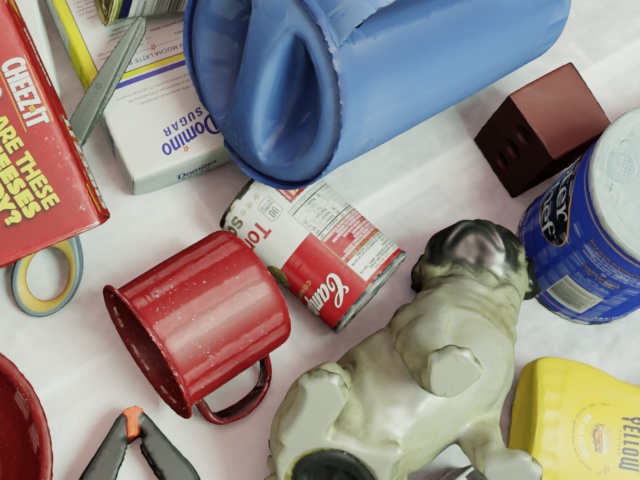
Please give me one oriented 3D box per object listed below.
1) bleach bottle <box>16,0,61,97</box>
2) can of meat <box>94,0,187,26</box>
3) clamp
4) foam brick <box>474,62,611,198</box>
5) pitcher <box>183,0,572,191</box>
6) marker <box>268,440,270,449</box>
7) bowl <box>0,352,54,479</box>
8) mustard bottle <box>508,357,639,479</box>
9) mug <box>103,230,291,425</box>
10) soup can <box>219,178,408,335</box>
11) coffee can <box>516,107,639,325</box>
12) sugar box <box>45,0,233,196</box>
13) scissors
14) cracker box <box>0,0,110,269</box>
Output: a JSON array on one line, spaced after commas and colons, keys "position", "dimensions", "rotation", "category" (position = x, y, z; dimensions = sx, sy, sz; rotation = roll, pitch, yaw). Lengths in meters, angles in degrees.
[{"position": [-0.299, -0.112, 0.672], "dimensions": [0.250, 0.068, 0.102], "rotation": [-14, 76, -9], "category": "bleach bottle"}, {"position": [-0.106, -0.192, 0.676], "dimensions": [0.083, 0.058, 0.102], "rotation": [-12, 75, -23], "category": "can of meat"}, {"position": [-0.111, 0.186, 0.617], "dimensions": [0.120, 0.039, 0.171], "rotation": [-10, 69, -24], "category": "clamp"}, {"position": [0.148, -0.072, 0.712], "dimensions": [0.051, 0.078, 0.053], "rotation": [-28, 79, -17], "category": "foam brick"}, {"position": [0.052, -0.134, 0.653], "dimensions": [0.242, 0.145, 0.149], "rotation": [-28, 41, -36], "category": "pitcher"}, {"position": [0.027, 0.116, 0.670], "dimensions": [0.121, 0.020, 0.020], "rotation": [-11, 75, -11], "category": "marker"}, {"position": [-0.232, 0.132, 0.609], "dimensions": [0.162, 0.055, 0.162], "rotation": [2, 73, -7], "category": "bowl"}, {"position": [0.218, 0.136, 0.670], "dimensions": [0.191, 0.058, 0.096], "rotation": [11, 72, -5], "category": "mustard bottle"}, {"position": [-0.067, 0.057, 0.645], "dimensions": [0.081, 0.093, 0.117], "rotation": [-32, 110, -21], "category": "mug"}, {"position": [-0.004, 0.001, 0.674], "dimensions": [0.102, 0.068, 0.068], "rotation": [42, 72, 6], "category": "soup can"}, {"position": [0.193, -0.011, 0.667], "dimensions": [0.102, 0.140, 0.103], "rotation": [2, 73, -7], "category": "coffee can"}, {"position": [-0.116, -0.124, 0.709], "dimensions": [0.093, 0.048, 0.176], "rotation": [-22, 81, -15], "category": "sugar box"}, {"position": [-0.149, -0.035, 0.663], "dimensions": [0.202, 0.016, 0.096], "rotation": [-44, 94, 2], "category": "scissors"}, {"position": [-0.252, -0.043, 0.613], "dimensions": [0.213, 0.072, 0.164], "rotation": [-23, 96, -3], "category": "cracker box"}]
